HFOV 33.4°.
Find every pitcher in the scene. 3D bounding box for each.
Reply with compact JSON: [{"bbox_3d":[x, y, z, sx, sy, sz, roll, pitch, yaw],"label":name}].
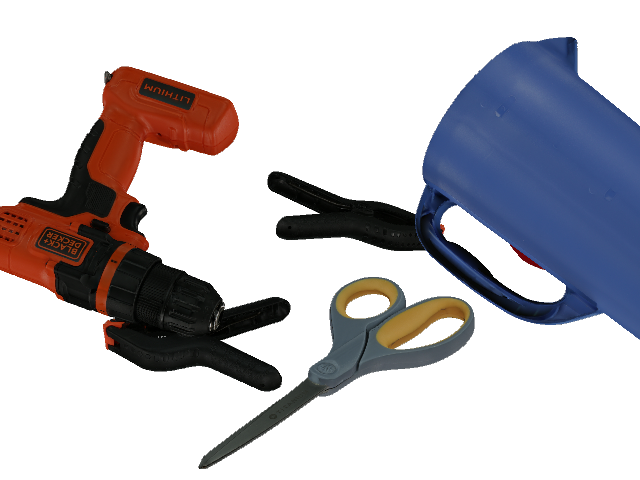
[{"bbox_3d":[0.193,-0.015,0.757,0.144,0.149,0.243,-32,63,-34],"label":"pitcher"}]

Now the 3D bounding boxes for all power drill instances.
[{"bbox_3d":[-0.129,-0.031,0.776,0.184,0.187,0.057,20,-31,8],"label":"power drill"}]

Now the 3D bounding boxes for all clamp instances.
[{"bbox_3d":[0.038,-0.020,1.200,0.210,0.036,0.164,14,22,-5],"label":"clamp"},{"bbox_3d":[-0.107,0.083,0.970,0.171,0.039,0.120,9,27,8],"label":"clamp"}]

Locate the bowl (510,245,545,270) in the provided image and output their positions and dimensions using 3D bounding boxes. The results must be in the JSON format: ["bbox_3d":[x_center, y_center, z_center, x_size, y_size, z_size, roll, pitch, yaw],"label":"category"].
[{"bbox_3d":[0.256,-0.004,1.112,0.162,0.055,0.162,5,18,-2],"label":"bowl"}]

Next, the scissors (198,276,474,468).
[{"bbox_3d":[-0.001,0.067,0.616,0.201,0.016,0.096,-19,34,-27],"label":"scissors"}]
